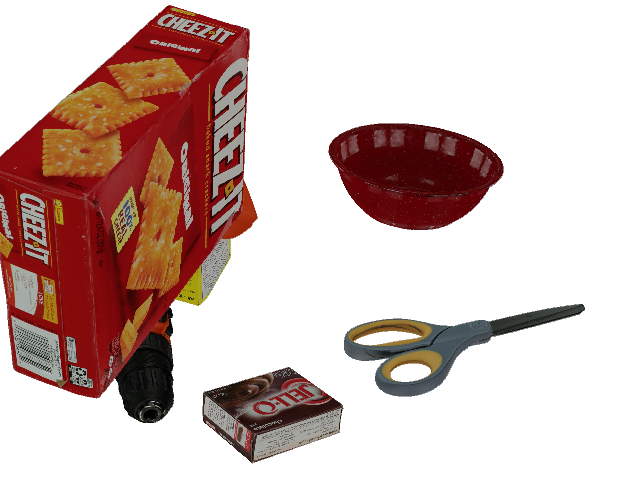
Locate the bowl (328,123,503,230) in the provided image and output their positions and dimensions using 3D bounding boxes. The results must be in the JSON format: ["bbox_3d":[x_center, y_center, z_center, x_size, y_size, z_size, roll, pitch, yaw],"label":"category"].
[{"bbox_3d":[0.086,-0.054,0.991,0.162,0.055,0.162,4,27,-2],"label":"bowl"}]

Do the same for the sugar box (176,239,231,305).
[{"bbox_3d":[-0.132,-0.024,1.148,0.048,0.176,0.093,13,42,13],"label":"sugar box"}]

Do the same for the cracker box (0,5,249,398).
[{"bbox_3d":[-0.118,-0.029,0.689,0.072,0.164,0.213,18,41,13],"label":"cracker box"}]

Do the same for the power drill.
[{"bbox_3d":[-0.121,0.031,0.868,0.057,0.188,0.184,20,25,-29],"label":"power drill"}]

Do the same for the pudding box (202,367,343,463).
[{"bbox_3d":[-0.048,0.172,1.065,0.113,0.039,0.090,-14,28,-37],"label":"pudding box"}]

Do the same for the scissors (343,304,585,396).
[{"bbox_3d":[0.120,0.083,0.831,0.201,0.016,0.096,-3,31,-3],"label":"scissors"}]
